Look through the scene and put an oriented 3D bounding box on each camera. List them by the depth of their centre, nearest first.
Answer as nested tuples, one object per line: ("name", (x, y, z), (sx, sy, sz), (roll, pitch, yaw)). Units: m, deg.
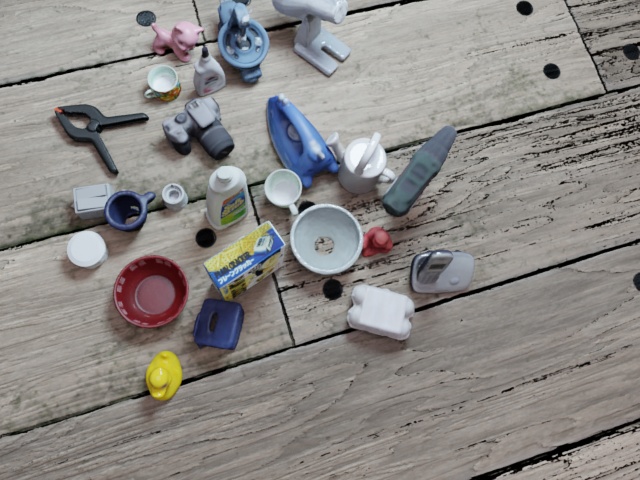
("camera", (-0.277, -0.252, 1.347), (0.143, 0.100, 0.137), (-36, 82, -13))

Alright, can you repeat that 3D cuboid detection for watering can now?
("watering can", (0.095, -0.185, 1.321), (0.173, 0.194, 0.101), (9, 75, -4))

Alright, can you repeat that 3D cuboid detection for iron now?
("iron", (-0.056, -0.261, 1.351), (0.119, 0.141, 0.258), (-30, 81, -12))

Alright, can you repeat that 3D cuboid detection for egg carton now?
("egg carton", (0.139, 0.164, 1.303), (0.150, 0.069, 0.107), (14, 75, -2))

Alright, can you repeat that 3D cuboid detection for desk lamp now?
("desk lamp", (-0.014, -0.542, 1.389), (0.203, 0.213, 0.118), (37, 75, 4))

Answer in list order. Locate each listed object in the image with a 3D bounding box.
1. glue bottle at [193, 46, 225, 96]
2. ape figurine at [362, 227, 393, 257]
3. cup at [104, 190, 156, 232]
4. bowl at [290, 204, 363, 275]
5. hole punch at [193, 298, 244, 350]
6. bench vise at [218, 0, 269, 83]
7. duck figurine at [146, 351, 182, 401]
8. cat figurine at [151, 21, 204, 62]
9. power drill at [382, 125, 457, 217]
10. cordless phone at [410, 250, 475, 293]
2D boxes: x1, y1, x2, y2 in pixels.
("glue bottle", (-0.265, -0.403, 1.348), (0.078, 0.173, 0.037), (-31, 81, -12))
("ape figurine", (0.135, 0.001, 1.332), (0.078, 0.092, 0.076), (24, 75, 1))
("cup", (-0.416, -0.063, 1.288), (0.118, 0.095, 0.091), (-36, 82, -13))
("bowl", (0.012, 0.005, 1.327), (0.167, 0.074, 0.167), (1, 76, -6))
("hole punch", (-0.223, 0.186, 1.249), (0.101, 0.091, 0.109), (11, 75, -3))
("bench vise", (-0.204, -0.504, 1.356), (0.121, 0.219, 0.207), (-39, 83, -13))
("duck figurine", (-0.335, 0.288, 1.214), (0.077, 0.086, 0.104), (6, 75, -4))
("cat figurine", (-0.347, -0.497, 1.392), (0.128, 0.117, 0.067), (15, 75, -2))
("power drill", (0.216, -0.140, 1.315), (0.075, 0.208, 0.230), (35, 75, 4))
("cordless phone", (0.287, 0.060, 1.285), (0.147, 0.185, 0.094), (-5, 76, -7))
